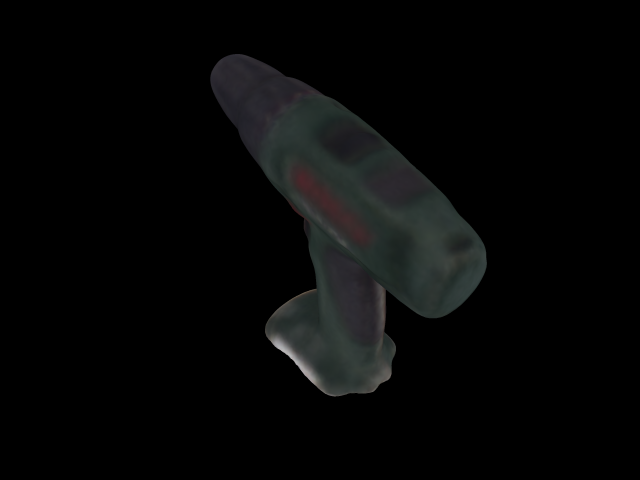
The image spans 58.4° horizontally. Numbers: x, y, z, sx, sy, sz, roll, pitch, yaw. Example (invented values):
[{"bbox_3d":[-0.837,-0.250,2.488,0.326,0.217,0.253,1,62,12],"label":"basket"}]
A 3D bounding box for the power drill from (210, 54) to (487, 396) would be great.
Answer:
[{"bbox_3d":[0.004,0.001,0.400,0.076,0.208,0.228,-30,49,-31],"label":"power drill"}]
